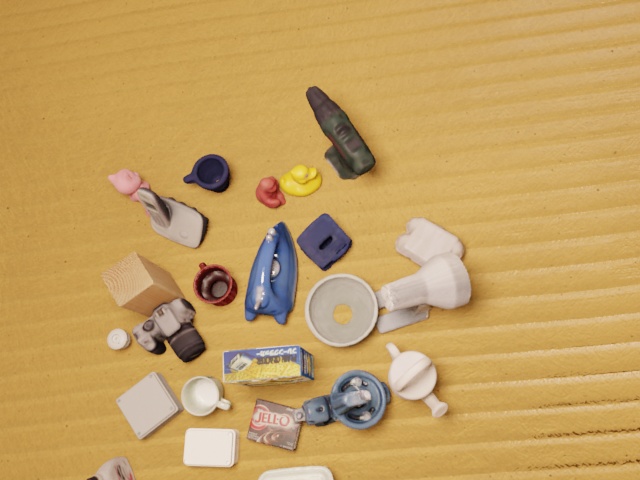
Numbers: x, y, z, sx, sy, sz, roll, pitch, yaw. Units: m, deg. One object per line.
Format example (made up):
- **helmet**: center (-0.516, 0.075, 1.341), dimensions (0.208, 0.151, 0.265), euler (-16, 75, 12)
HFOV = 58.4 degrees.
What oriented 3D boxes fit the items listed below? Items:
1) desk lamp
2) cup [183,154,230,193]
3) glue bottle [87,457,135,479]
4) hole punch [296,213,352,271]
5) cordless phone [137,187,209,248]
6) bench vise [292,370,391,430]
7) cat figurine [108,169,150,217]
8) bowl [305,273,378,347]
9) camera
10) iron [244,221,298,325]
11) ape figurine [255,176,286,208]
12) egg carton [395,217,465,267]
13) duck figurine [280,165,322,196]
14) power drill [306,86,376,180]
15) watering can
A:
- **desk lamp**: center (0.209, 0.119, 1.239), dimensions (0.203, 0.214, 0.118), euler (-20, 73, 0)
- **cup**: center (-0.275, -0.152, 1.432), dimensions (0.117, 0.095, 0.091), euler (-18, 73, 1)
- **glue bottle**: center (-0.450, 0.507, 1.219), dimensions (0.037, 0.173, 0.078), euler (-32, 73, -3)
- **hole punch**: center (0.012, 0.005, 1.358), dimensions (0.109, 0.091, 0.101), euler (-44, 74, -7)
- **cordless phone**: center (-0.354, -0.060, 1.367), dimensions (0.147, 0.185, 0.094), euler (20, 77, 12)
- **bench vise**: center (0.048, 0.350, 1.186), dimensions (0.207, 0.220, 0.121), euler (-33, 73, -4)
- **cat figurine**: center (-0.462, -0.129, 1.434), dimensions (0.127, 0.118, 0.067), euler (37, 81, 15)
- **bowl**: center (0.051, 0.164, 1.316), dimensions (0.167, 0.075, 0.167), euler (-2, 74, 6)
- **camera**: center (-0.342, 0.223, 1.328), dimensions (0.143, 0.101, 0.136), euler (-37, 73, -5)
- **iron**: center (-0.117, 0.060, 1.329), dimensions (0.118, 0.141, 0.258), euler (4, 74, 8)
- **ape figurine**: center (-0.125, -0.124, 1.409), dimensions (0.076, 0.092, 0.078), euler (9, 75, 9)
- **egg carton**: center (0.257, 0.015, 1.340), dimensions (0.150, 0.069, 0.107), euler (31, 79, 14)
- **duck figurine**: center (-0.051, -0.155, 1.414), dimensions (0.104, 0.086, 0.077), euler (-9, 73, 4)
- **power drill**: center (0.048, -0.235, 1.362), dimensions (0.075, 0.208, 0.229), euler (-36, 73, -5)
- **watering can**: center (0.200, 0.289, 1.201), dimensions (0.172, 0.194, 0.101), euler (29, 79, 14)
